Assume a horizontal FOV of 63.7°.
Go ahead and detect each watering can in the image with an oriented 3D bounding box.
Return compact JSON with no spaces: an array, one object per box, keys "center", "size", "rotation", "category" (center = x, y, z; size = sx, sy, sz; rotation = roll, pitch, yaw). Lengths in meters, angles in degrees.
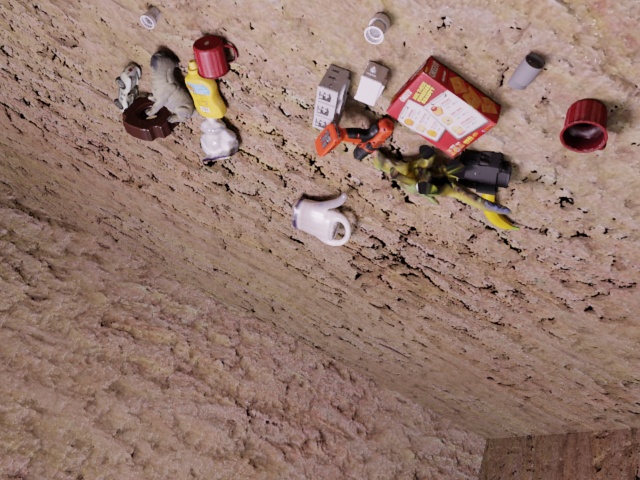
[{"center":[0.005,-0.089,1.776],"size":[0.225,0.106,0.340],"rotation":[19,151,12],"category":"watering can"}]

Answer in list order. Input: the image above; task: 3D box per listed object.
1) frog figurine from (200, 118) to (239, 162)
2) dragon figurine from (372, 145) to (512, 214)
[{"center":[-0.333,-0.341,1.666],"size":[0.137,0.124,0.158],"rotation":[4,108,45],"category":"frog figurine"},{"center":[0.313,-0.152,1.427],"size":[0.412,0.122,0.241],"rotation":[32,179,8],"category":"dragon figurine"}]
